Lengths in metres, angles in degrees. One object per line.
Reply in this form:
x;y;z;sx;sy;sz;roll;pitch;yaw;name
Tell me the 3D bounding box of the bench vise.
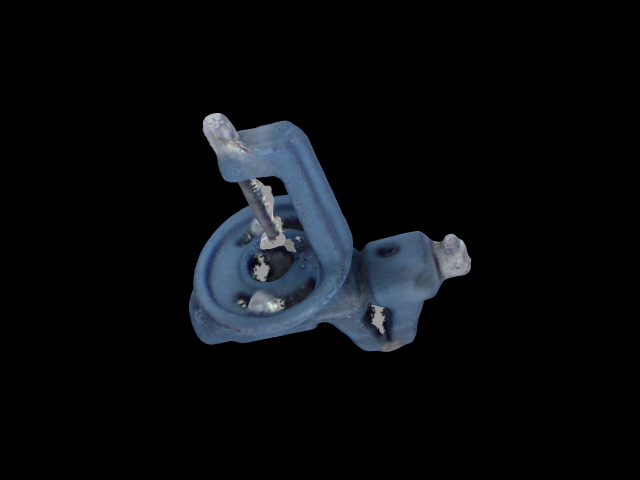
0.000;-0.007;0.407;0.208;0.220;0.121;-16;51;-13;bench vise
